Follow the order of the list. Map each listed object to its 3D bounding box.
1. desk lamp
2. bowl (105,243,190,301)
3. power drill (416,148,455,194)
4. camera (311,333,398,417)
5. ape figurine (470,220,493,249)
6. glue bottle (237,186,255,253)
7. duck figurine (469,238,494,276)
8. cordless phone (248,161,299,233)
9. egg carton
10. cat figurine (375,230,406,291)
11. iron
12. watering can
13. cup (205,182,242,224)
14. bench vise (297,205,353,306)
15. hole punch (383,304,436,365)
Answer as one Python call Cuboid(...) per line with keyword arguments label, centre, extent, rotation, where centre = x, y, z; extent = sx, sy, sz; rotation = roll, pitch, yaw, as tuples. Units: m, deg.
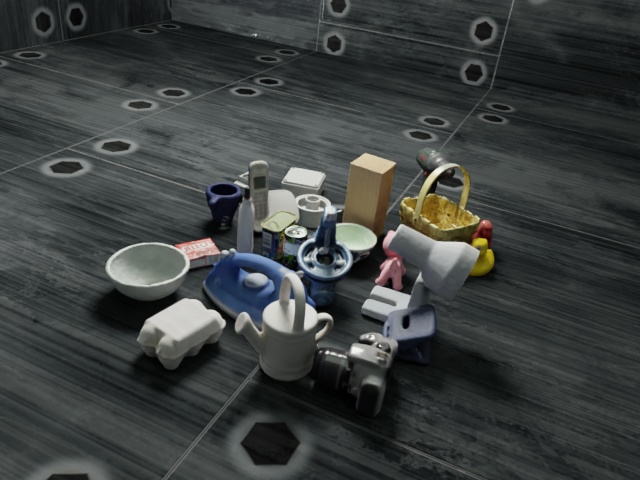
Cuboid(label="desk lamp", centre=(0.205, 0.080, 1.178), extent=(0.202, 0.214, 0.118), rotation=(17, 32, 16))
Cuboid(label="bowl", centre=(-0.357, 0.078, 1.201), extent=(0.167, 0.075, 0.167), rotation=(5, 31, -3))
Cuboid(label="power drill", centre=(0.311, -0.151, 1.589), extent=(0.076, 0.208, 0.229), rotation=(2, 31, -9))
Cuboid(label="camera", centre=(0.062, 0.220, 1.024), extent=(0.136, 0.101, 0.143), rotation=(14, 31, 11))
Cuboid(label="ape figurine", centre=(0.421, -0.008, 1.486), extent=(0.078, 0.092, 0.076), rotation=(-15, 37, -32))
Cuboid(label="glue bottle", centre=(-0.174, -0.049, 1.354), extent=(0.037, 0.173, 0.078), rotation=(5, 31, -4))
Cuboid(label="duck figurine", centre=(0.391, 0.034, 1.416), extent=(0.105, 0.086, 0.077), rotation=(-13, 36, -30))
Cuboid(label="cordless phone", centre=(-0.124, -0.117, 1.464), extent=(0.148, 0.185, 0.093), rotation=(-13, 36, -30))
Cuboid(label="egg carton", centre=(-0.258, 0.172, 1.070), extent=(0.107, 0.069, 0.151), rotation=(25, 35, 27))
Cuboid(label="cat figurine", centre=(0.175, 0.036, 1.338), extent=(0.067, 0.118, 0.128), rotation=(11, 31, 6))
Cuboid(label="iron", centre=(-0.137, 0.084, 1.170), extent=(0.257, 0.141, 0.119), rotation=(20, 33, 21))
Cuboid(label="watering can", centre=(-0.060, 0.152, 1.023), extent=(0.173, 0.194, 0.100), rotation=(-19, 40, -37))
Cuboid(label="cup", centre=(-0.253, -0.084, 1.471), extent=(0.091, 0.095, 0.118), rotation=(13, 31, 11))
Cuboid(label="bench vise", centre=(0.000, 0.005, 1.253), extent=(0.122, 0.220, 0.207), rotation=(-5, 33, -19))
Cuboid(label="hole punch", centre=(0.174, 0.179, 1.126), extent=(0.101, 0.091, 0.108), rotation=(9, 31, 4))
